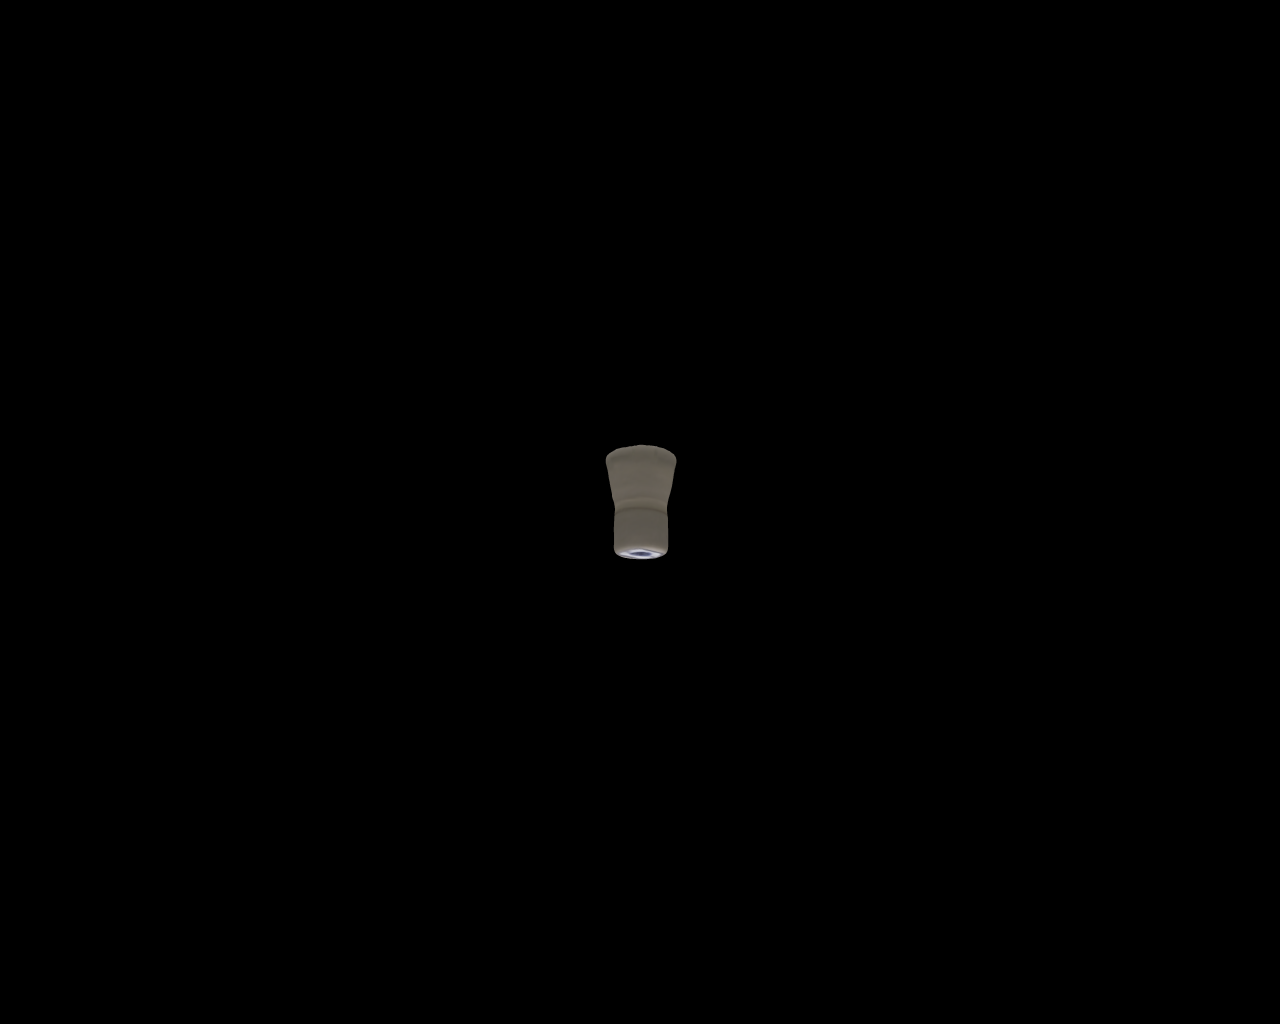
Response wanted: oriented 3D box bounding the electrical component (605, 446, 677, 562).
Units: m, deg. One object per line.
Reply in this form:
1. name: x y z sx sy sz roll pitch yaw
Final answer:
1. electrical component: 0.001 -0.003 0.650 0.044 0.065 0.044 0 -16 0
